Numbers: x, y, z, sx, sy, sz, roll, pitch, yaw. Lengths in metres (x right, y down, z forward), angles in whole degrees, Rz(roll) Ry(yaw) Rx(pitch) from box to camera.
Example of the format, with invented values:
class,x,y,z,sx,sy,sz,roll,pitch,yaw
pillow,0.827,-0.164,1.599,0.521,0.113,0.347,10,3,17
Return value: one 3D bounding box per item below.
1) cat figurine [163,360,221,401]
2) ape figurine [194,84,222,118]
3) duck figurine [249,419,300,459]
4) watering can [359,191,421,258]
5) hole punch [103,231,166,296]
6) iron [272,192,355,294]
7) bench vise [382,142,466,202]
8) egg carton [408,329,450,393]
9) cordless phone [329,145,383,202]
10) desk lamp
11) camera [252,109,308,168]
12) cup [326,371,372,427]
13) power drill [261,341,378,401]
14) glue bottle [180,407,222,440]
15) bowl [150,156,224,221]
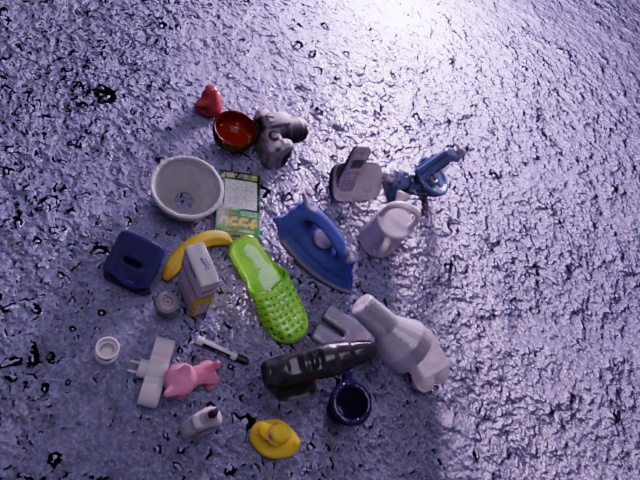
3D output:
class,x,y,z,sx,sy,sz,roll,pitch,yaw
cat figurine,-0.254,0.267,1.123,0.128,0.117,0.067,-16,71,-29
ape figurine,-0.280,-0.360,1.456,0.078,0.092,0.076,-27,77,-31
duck figurine,-0.083,0.394,1.147,0.105,0.086,0.077,24,57,-9
watering can,0.179,-0.046,1.423,0.101,0.193,0.173,8,61,-19
hole punch,-0.387,0.049,1.197,0.109,0.091,0.101,25,57,-9
iron,0.012,0.005,1.358,0.258,0.141,0.119,48,57,6
bench vise,0.278,-0.169,1.513,0.208,0.219,0.121,-21,73,-30
egg carton,0.238,0.279,1.353,0.107,0.069,0.150,-20,73,-30
cordless phone,0.110,-0.178,1.469,0.148,0.185,0.094,-7,67,-26
desk lamp,0.113,0.207,1.251,0.203,0.213,0.118,34,56,-3
camera,-0.095,-0.275,1.484,0.137,0.100,0.143,-11,69,-27
cup,0.050,0.344,1.224,0.092,0.095,0.117,3,63,-21
power drill,-0.019,0.264,1.169,0.230,0.208,0.075,-7,67,-26
glue bottle,-0.213,0.337,1.071,0.078,0.173,0.037,-14,70,-28
bowl,-0.310,-0.106,1.321,0.168,0.074,0.167,10,61,-18
